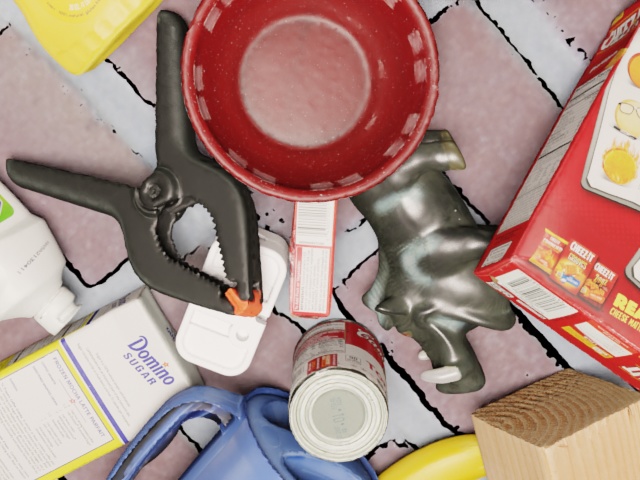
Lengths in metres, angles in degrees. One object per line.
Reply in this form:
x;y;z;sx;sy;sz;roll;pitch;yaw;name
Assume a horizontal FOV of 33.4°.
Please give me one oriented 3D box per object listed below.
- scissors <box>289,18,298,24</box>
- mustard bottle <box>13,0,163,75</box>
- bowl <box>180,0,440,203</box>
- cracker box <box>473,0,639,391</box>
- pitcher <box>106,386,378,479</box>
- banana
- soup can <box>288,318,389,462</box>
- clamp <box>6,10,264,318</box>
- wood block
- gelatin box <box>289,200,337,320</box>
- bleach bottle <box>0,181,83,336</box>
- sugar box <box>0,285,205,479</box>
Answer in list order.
-0.024;-0.174;0.714;0.096;0.016;0.202;18;104;-5;scissors
-0.191;-0.205;0.688;0.096;0.058;0.191;-43;99;13;mustard bottle
-0.008;-0.104;0.685;0.162;0.055;0.162;0;92;-5;bowl
0.218;-0.024;0.675;0.164;0.072;0.213;34;73;-8;cracker box
-0.083;0.225;0.763;0.243;0.144;0.149;-47;58;15;pitcher
0.068;0.197;0.795;0.198;0.037;0.069;-33;100;9;banana
0.013;0.102;0.738;0.068;0.102;0.068;0;104;1;soup can
-0.098;-0.040;0.703;0.210;0.036;0.165;45;100;19;clamp
0.188;0.209;0.755;0.090;0.090;0.206;-20;104;-21;wood block
-0.005;0.001;0.728;0.030;0.073;0.089;3;105;0;gelatin box
-0.269;-0.023;0.718;0.250;0.102;0.068;43;143;-10;bleach bottle
-0.181;0.114;0.777;0.176;0.048;0.093;-27;102;4;sugar box
